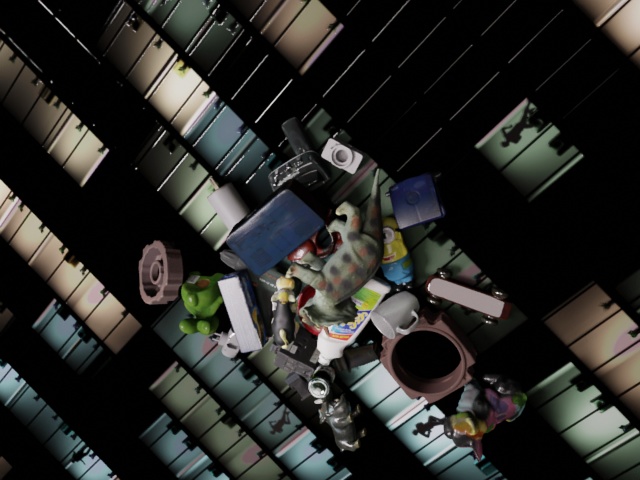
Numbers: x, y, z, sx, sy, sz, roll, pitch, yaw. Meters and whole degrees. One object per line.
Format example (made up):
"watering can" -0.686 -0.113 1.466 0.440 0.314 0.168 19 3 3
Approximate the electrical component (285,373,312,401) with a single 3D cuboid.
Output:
"electrical component" -0.059 0.362 1.443 0.048 0.075 0.119 -40 95 21

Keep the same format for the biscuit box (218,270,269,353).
"biscuit box" -0.193 0.179 1.363 0.063 0.059 0.202 -14 99 16

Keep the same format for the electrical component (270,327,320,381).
"electrical component" -0.059 0.289 1.399 0.134 0.115 0.058 27 124 8

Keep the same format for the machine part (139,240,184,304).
"machine part" -0.427 0.087 1.443 0.179 0.056 0.179 -5 83 47

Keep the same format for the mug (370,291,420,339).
"mug" 0.191 0.174 1.273 0.110 0.107 0.080 21 145 53

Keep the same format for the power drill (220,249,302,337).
"power drill" -0.171 0.144 1.422 0.232 0.086 0.207 15 100 9

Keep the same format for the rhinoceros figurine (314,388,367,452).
"rhinoceros figurine" 0.053 0.477 1.449 0.112 0.073 0.190 -16 101 30

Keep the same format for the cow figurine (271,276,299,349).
"cow figurine" -0.090 0.178 1.325 0.068 0.098 0.167 0 110 4

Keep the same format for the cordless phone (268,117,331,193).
"cordless phone" -0.072 -0.193 1.309 0.147 0.088 0.184 -28 84 21

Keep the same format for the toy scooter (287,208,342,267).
"toy scooter" -0.003 -0.004 1.332 0.184 0.075 0.135 -11 100 15

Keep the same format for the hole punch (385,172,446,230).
"hole punch" 0.223 -0.087 1.240 0.142 0.092 0.115 -19 95 23

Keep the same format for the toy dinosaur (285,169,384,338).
"toy dinosaur" 0.067 0.050 1.221 0.192 0.131 0.404 40 102 4

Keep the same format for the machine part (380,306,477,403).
"machine part" 0.265 0.284 1.326 0.201 0.087 0.201 -38 91 20

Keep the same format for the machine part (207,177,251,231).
"machine part" -0.210 -0.059 1.373 0.079 0.079 0.243 -33 92 21

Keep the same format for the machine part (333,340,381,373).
"machine part" 0.094 0.301 1.404 0.139 0.039 0.084 -14 95 20

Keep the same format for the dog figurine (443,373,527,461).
"dog figurine" 0.389 0.412 1.254 0.192 0.219 0.108 -6 106 18

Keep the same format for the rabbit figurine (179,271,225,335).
"rabbit figurine" -0.304 0.190 1.441 0.121 0.159 0.170 -1 120 6

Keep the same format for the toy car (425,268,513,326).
"toy car" 0.352 0.134 1.279 0.202 0.053 0.089 18 98 15

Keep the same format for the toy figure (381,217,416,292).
"toy figure" 0.175 0.032 1.289 0.082 0.089 0.180 -23 106 11

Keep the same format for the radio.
"radio" -0.105 -0.030 1.271 0.229 0.073 0.131 -38 106 22
